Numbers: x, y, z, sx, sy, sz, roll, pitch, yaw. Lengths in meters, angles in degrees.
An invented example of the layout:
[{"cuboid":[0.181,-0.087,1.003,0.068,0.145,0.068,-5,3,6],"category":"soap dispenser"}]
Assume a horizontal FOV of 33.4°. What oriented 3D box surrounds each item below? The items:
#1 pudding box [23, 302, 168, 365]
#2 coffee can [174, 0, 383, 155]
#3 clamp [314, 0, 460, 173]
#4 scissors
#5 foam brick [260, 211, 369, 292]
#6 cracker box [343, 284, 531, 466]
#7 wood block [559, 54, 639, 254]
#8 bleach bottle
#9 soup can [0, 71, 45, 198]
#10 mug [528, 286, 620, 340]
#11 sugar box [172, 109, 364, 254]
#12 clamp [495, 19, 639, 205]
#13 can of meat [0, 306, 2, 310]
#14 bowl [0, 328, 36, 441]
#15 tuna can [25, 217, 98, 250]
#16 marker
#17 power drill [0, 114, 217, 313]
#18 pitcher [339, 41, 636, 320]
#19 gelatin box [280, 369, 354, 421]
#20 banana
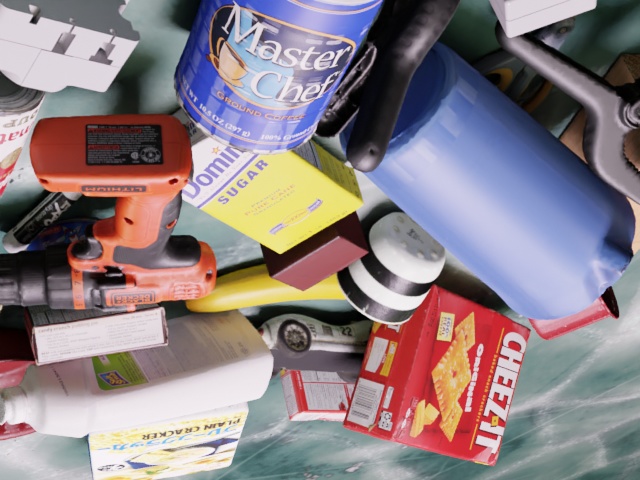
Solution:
[{"cuboid":[-0.196,0.073,0.924,0.113,0.090,0.039,-10,104,-17],"category":"pudding box"},{"cuboid":[-0.024,-0.136,0.662,0.102,0.103,0.140,-2,146,-26],"category":"coffee can"},{"cuboid":[0.051,-0.123,0.703,0.039,0.120,0.172,22,109,-26],"category":"clamp"},{"cuboid":[0.163,-0.157,0.812,0.096,0.016,0.202,-8,148,-18],"category":"scissors"},{"cuboid":[-0.006,0.001,0.941,0.078,0.053,0.051,-32,146,22],"category":"foam brick"},{"cuboid":[0.132,0.144,1.136,0.072,0.164,0.213,11,171,41],"category":"cracker box"},{"cuboid":[0.268,-0.061,0.949,0.090,0.090,0.206,-4,146,-24],"category":"wood block"},{"cuboid":[-0.169,0.120,0.954,0.250,0.103,0.068,-7,127,-37],"category":"bleach bottle"},{"cuboid":[-0.223,-0.075,0.688,0.068,0.068,0.102,3,143,-32],"category":"soup can"},{"cuboid":[0.265,0.053,1.149,0.082,0.093,0.117,-26,-175,22],"category":"mug"},{"cuboid":[-0.050,-0.052,0.839,0.093,0.048,0.176,-31,148,22],"category":"sugar box"},{"cuboid":[0.245,-0.111,0.799,0.165,0.036,0.210,-26,116,13],"category":"clamp"},{"cuboid":[-0.316,0.039,0.836,0.102,0.057,0.084,-22,147,5],"category":"can of meat"},{"cuboid":[-0.298,0.128,0.989,0.162,0.055,0.162,-13,149,-8],"category":"bowl"},{"cuboid":[-0.205,0.019,0.885,0.086,0.034,0.086,-13,149,-8],"category":"tuna can"},{"cuboid":[-0.204,-0.028,0.823,0.121,0.020,0.020,-37,145,28],"category":"marker"},{"cuboid":[-0.163,-0.012,0.770,0.184,0.057,0.188,-4,148,-12],"category":"power drill"},{"cuboid":[0.123,-0.048,0.837,0.149,0.145,0.242,-28,133,32],"category":"pitcher"},{"cuboid":[0.000,0.162,1.184,0.089,0.073,0.030,8,148,-38],"category":"gelatin box"},{"cuboid":[-0.027,0.046,1.018,0.197,0.037,0.070,0,143,-28],"category":"banana"}]
